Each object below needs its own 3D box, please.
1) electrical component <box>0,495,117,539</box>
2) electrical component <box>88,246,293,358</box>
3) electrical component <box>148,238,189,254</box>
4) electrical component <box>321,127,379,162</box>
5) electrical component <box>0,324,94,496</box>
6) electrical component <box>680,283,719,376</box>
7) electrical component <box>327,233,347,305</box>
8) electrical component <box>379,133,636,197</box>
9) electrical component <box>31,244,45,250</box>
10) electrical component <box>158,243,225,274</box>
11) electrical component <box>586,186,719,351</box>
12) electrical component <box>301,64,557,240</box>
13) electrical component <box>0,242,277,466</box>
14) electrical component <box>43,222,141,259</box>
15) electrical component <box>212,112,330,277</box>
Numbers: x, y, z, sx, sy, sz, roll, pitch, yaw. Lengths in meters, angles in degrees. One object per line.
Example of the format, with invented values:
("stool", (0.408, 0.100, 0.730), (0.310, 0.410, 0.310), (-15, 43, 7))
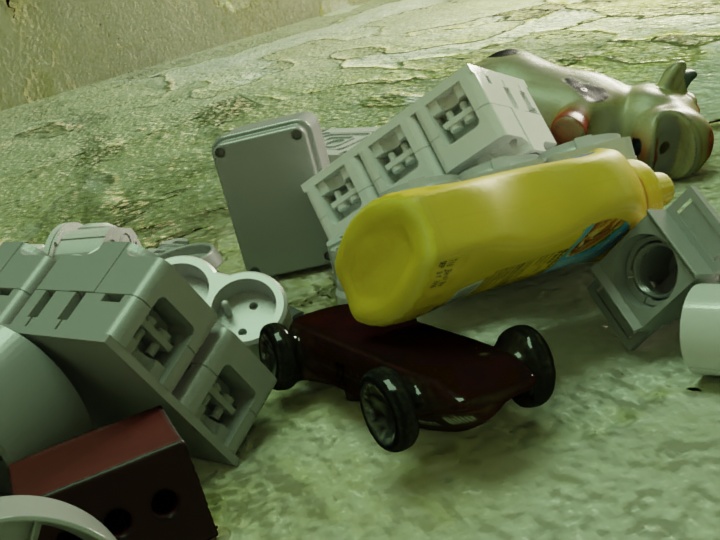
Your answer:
("electrical component", (-0.117, 0.129, 0.365), (0.099, 0.099, 0.064), (-21, 13, -17))
("electrical component", (-0.106, 0.032, 0.675), (0.138, 0.073, 0.052), (13, 59, 13))
("electrical component", (-0.139, 0.004, 0.811), (0.040, 0.046, 0.040), (-14, 19, 5))
("electrical component", (-0.016, -0.088, 0.959), (0.078, 0.057, 0.113), (-30, 23, -36))
("electrical component", (-0.195, 0.084, 0.537), (0.108, 0.108, 0.060), (-4, 28, 31))
("electrical component", (0.191, 0.029, 0.484), (0.081, 0.043, 0.043), (2, 25, 41))
("electrical component", (0.000, 0.000, 0.712), (0.040, 0.046, 0.040), (-13, 19, 5))
("electrical component", (0.092, -0.033, 0.659), (0.150, 0.061, 0.089), (-14, -8, 4))
("electrical component", (-0.317, 0.017, 0.907), (0.100, 0.048, 0.100), (0, 24, 38))
("electrical component", (-0.117, 0.017, 0.738), (0.058, 0.057, 0.078), (-25, 21, -25))
("electrical component", (0.160, 0.000, 0.547), (0.064, 0.042, 0.081), (-3, -37, -42))
("electrical component", (0.049, -0.069, 0.742), (0.150, 0.061, 0.089), (-33, -16, 29))
("electrical component", (-0.147, 0.041, 0.591), (0.186, 0.105, 0.060), (2, 51, 41))
("electrical component", (-0.201, 0.003, 0.812), (0.051, 0.080, 0.080), (-4, 21, 16))
("electrical component", (-0.059, -0.056, 0.817), (0.078, 0.113, 0.057), (-12, 16, 10))
